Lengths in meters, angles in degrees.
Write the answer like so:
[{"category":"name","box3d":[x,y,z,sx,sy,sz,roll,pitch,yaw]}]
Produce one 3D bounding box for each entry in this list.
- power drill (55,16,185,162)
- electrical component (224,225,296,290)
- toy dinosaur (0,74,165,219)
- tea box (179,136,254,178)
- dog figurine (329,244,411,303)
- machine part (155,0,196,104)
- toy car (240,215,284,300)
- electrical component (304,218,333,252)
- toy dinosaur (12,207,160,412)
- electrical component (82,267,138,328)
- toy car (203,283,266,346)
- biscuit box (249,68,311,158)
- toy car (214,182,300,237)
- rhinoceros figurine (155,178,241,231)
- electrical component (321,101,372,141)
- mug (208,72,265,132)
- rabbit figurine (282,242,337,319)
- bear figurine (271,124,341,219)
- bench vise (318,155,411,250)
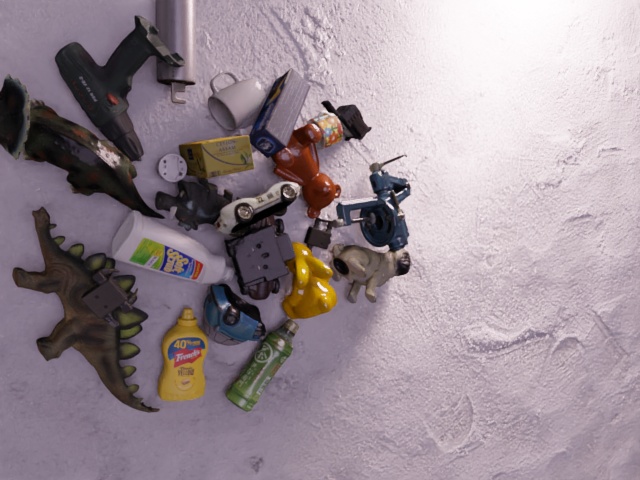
[{"category":"power drill","box3d":[-0.348,-0.286,0.986,0.207,0.086,0.232,-34,108,18]},{"category":"electrical component","box3d":[-0.123,0.031,1.139,0.134,0.058,0.114,-21,100,-15]},{"category":"toy dinosaur","box3d":[-0.422,-0.145,0.933,0.404,0.192,0.131,29,86,-27]},{"category":"tea box","box3d":[-0.207,-0.164,1.057,0.098,0.170,0.068,-16,104,-27]},{"category":"dog figurine","box3d":[0.128,0.044,1.322,0.190,0.121,0.172,-41,118,-33]},{"category":"machine part","box3d":[-0.279,-0.388,1.039,0.079,0.079,0.243,-2,99,-28]},{"category":"toy car","box3d":[-0.127,0.035,1.198,0.089,0.053,0.202,4,96,-26]},{"category":"electrical component","box3d":[-0.003,-0.004,1.275,0.063,0.021,0.094,19,87,-30]},{"category":"toy dinosaur","box3d":[-0.435,0.156,1.021,0.198,0.105,0.470,-21,111,-28]},{"category":"electrical component","box3d":[-0.383,0.099,0.978,0.078,0.045,0.102,-40,113,0]},{"category":"toy car","box3d":[-0.197,0.174,1.160,0.103,0.109,0.161,-42,129,8]},{"category":"biscuit box","box3d":[-0.084,-0.267,1.124,0.062,0.059,0.203,39,50,-28]},{"category":"toy car","box3d":[-0.124,-0.066,1.101,0.202,0.073,0.056,-29,78,-35]},{"category":"rhinoceros figurine","box3d":[-0.243,-0.069,1.094,0.190,0.073,0.112,17,103,-46]},{"category":"electrical component","box3d":[0.056,-0.284,1.238,0.048,0.075,0.119,-48,113,-14]},{"category":"mug","box3d":[-0.174,-0.297,1.113,0.107,0.081,0.109,-43,111,-28]},{"category":"rabbit figurine","box3d":[-0.037,0.087,1.212,0.122,0.162,0.173,-19,89,-12]},{"category":"bear figurine","box3d":[-0.022,-0.144,1.187,0.120,0.132,0.195,-40,108,-13]},{"category":"bench vise","box3d":[0.122,-0.077,1.265,0.240,0.129,0.223,-11,95,-37]}]
